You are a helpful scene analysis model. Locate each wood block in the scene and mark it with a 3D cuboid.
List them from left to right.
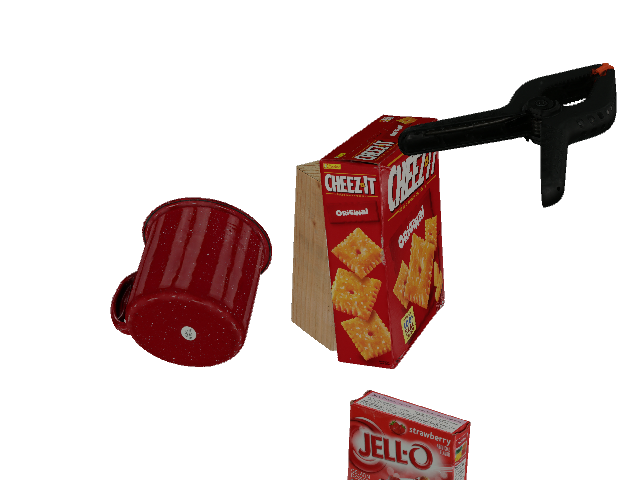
[{"bbox_3d":[0.027,0.013,1.262,0.090,0.206,0.090,-16,32,-33],"label":"wood block"}]

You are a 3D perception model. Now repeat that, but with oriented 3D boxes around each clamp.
[{"bbox_3d":[0.195,-0.097,0.916,0.209,0.036,0.165,-27,39,-26],"label":"clamp"}]

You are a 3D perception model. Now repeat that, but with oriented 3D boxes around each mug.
[{"bbox_3d":[-0.095,0.034,0.730,0.117,0.081,0.093,-13,-46,24],"label":"mug"}]

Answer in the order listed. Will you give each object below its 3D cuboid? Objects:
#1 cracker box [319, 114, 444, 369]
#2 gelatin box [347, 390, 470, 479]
[{"bbox_3d":[0.070,-0.003,1.079,0.072,0.214,0.164,6,24,24],"label":"cracker box"},{"bbox_3d":[0.062,0.157,0.778,0.089,0.073,0.030,13,20,32],"label":"gelatin box"}]
